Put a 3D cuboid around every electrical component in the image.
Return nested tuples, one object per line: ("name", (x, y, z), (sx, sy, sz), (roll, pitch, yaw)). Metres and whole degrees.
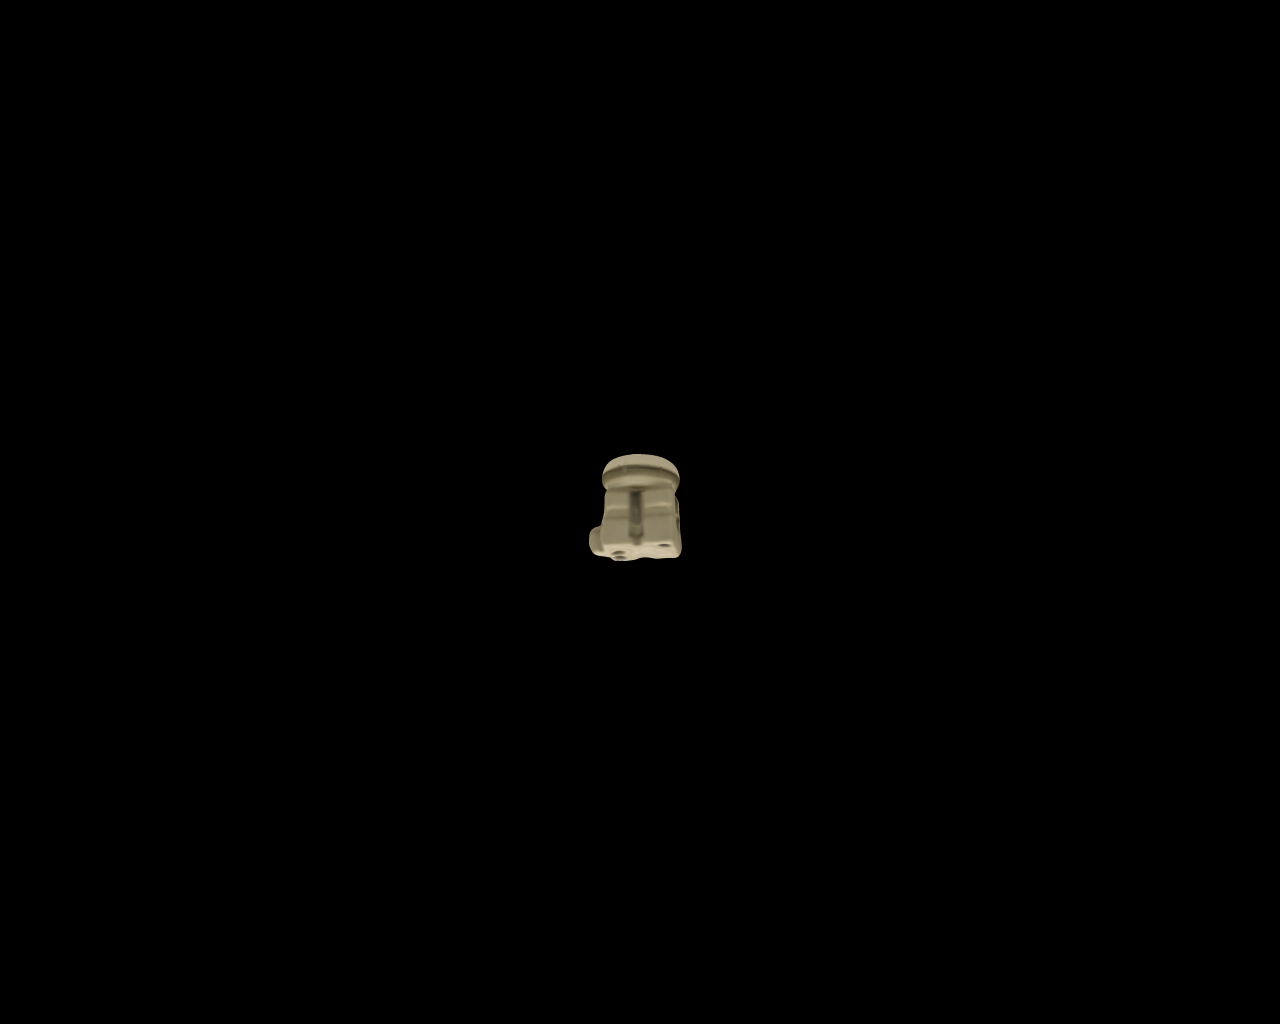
("electrical component", (0.001, -0.003, 0.650), (0.066, 0.055, 0.048), (-2, -19, 7))
